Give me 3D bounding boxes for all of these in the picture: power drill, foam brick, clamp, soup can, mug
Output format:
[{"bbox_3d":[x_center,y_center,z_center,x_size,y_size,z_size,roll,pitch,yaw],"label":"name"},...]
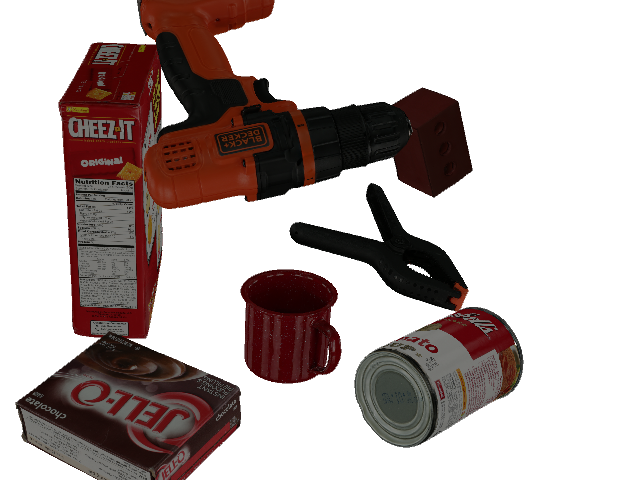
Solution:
[{"bbox_3d":[-0.045,-0.116,0.753,0.184,0.188,0.057,-12,-30,-11],"label":"power drill"},{"bbox_3d":[0.098,-0.090,0.974,0.053,0.078,0.051,-34,38,-20],"label":"foam brick"},{"bbox_3d":[0.077,0.015,1.244,0.164,0.036,0.210,-22,52,-40],"label":"clamp"},{"bbox_3d":[0.079,0.090,0.714,0.069,0.068,0.102,0,13,44],"label":"soup can"},{"bbox_3d":[-0.024,0.089,1.028,0.117,0.081,0.093,26,33,38],"label":"mug"}]

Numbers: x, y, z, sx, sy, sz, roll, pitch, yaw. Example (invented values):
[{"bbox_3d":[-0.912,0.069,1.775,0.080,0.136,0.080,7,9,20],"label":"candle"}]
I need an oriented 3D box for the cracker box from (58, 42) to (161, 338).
[{"bbox_3d":[-0.178,-0.046,0.930,0.072,0.214,0.164,1,27,-3],"label":"cracker box"}]

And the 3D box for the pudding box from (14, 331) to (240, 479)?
[{"bbox_3d":[-0.121,0.111,0.679,0.114,0.039,0.089,17,34,27],"label":"pudding box"}]
